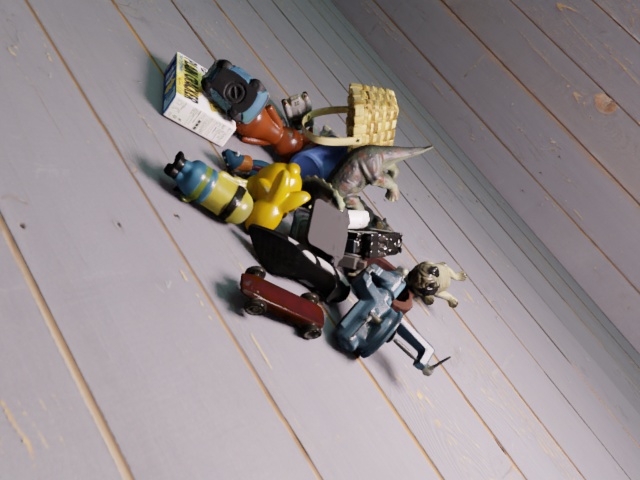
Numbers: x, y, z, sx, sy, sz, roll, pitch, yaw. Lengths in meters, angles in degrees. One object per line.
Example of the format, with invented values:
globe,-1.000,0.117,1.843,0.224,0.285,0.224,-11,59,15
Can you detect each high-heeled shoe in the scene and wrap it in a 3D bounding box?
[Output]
high-heeled shoe,-0.035,0.040,1.114,0.248,0.086,0.145,46,20,-1

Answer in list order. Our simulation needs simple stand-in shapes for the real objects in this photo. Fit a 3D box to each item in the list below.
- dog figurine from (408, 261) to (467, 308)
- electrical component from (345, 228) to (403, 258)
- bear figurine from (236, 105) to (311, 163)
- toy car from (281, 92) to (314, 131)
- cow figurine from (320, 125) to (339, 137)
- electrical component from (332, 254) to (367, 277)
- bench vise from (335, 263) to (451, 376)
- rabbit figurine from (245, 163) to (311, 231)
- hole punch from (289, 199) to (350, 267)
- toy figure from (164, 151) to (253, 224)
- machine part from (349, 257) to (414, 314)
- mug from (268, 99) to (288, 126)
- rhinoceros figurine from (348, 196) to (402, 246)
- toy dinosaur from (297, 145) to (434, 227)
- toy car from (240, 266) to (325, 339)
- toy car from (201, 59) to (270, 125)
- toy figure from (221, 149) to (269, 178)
dog figurine,0.262,0.093,1.377,0.190,0.172,0.121,22,75,-43
electrical component,0.108,0.006,1.248,0.134,0.058,0.115,-3,7,-37
bear figurine,-0.127,-0.290,1.389,0.195,0.120,0.132,20,33,-43
toy car,-0.057,-0.343,1.458,0.201,0.073,0.056,69,2,-83
cow figurine,0.044,-0.265,1.629,0.167,0.098,0.068,37,8,-45
electrical component,0.056,0.056,1.205,0.102,0.045,0.078,11,1,13
bench vise,0.149,0.171,1.093,0.240,0.129,0.224,43,51,1
rabbit figurine,-0.095,-0.078,1.138,0.121,0.162,0.173,48,43,-22
hole punch,-0.004,-0.015,1.171,0.115,0.092,0.142,28,58,-32
toy figure,-0.214,-0.095,1.047,0.180,0.082,0.089,33,41,-32
machine part,0.147,0.109,1.288,0.179,0.056,0.179,33,29,-21
mug,-0.143,-0.340,1.487,0.107,0.081,0.110,41,17,-40
rhinoceros figurine,0.144,-0.037,1.473,0.190,0.073,0.112,45,17,3
toy dinosaur,0.094,-0.154,1.319,0.131,0.405,0.192,38,-8,48
toy car,-0.070,0.117,0.981,0.202,0.053,0.089,28,43,-36
toy car,-0.194,-0.339,1.255,0.162,0.109,0.103,38,2,5
toy figure,-0.161,-0.166,1.231,0.154,0.064,0.058,16,53,-44
